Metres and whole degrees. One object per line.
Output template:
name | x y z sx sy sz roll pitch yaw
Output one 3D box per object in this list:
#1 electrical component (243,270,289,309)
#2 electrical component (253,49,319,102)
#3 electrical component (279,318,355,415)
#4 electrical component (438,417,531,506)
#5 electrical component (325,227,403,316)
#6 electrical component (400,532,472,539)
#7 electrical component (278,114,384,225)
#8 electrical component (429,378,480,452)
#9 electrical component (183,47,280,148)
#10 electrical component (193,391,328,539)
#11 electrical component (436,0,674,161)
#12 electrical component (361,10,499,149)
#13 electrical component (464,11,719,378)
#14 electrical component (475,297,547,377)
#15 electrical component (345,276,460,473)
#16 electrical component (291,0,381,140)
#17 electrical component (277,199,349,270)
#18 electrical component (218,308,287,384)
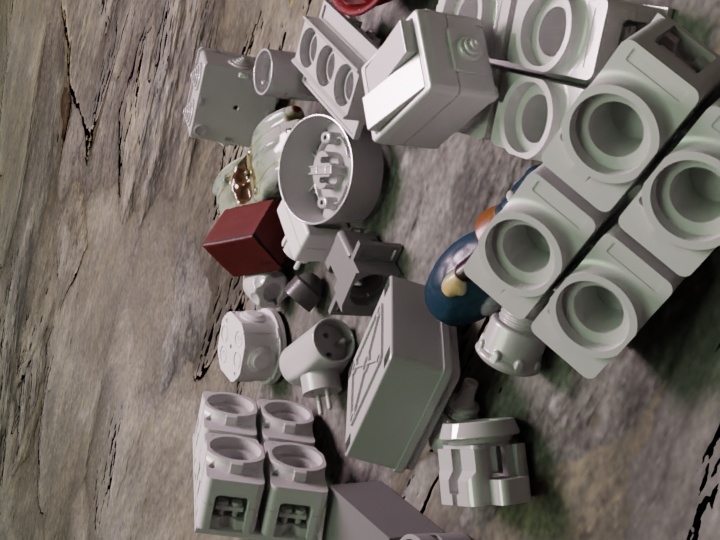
electrical component | -0.103 0.012 1.125 0.062 0.043 0.043 39 122 56
electrical component | -0.066 -0.185 1.035 0.079 0.077 0.043 10 98 61
electrical component | -0.038 0.095 1.003 0.077 0.044 0.079 -40 55 53
electrical component | 0.087 0.135 0.766 0.078 0.058 0.057 -16 78 60
electrical component | 0.000 0.000 0.943 0.081 0.042 0.063 -66 34 34
electrical component | 0.060 0.227 0.819 0.055 0.047 0.055 -5 84 61
electrical component | -0.024 -0.089 0.968 0.099 0.064 0.099 -5 84 61
electrical component | 0.075 0.110 0.812 0.035 0.035 0.061 47 126 52
electrical component | -0.134 -0.179 1.136 0.048 0.100 0.099 -113 36 -59
electrical component | -0.095 0.173 0.987 0.186 0.105 0.060 -120 41 -71
electrical component | 0.113 -0.136 0.729 0.186 0.060 0.105 32 116 57
electrical component | 0.045 -0.130 0.722 0.096 0.061 0.061 -37 57 55
electrical component | 0.148 -0.034 0.611 0.105 0.060 0.186 42 132 12
electrical component | 0.111 0.039 0.743 0.048 0.048 0.062 43 118 53
electrical component | 0.031 0.080 0.832 0.108 0.056 0.108 -88 17 -56
electrical component | -0.005 -0.175 0.939 0.121 0.063 0.078 53 133 48
electrical component | -0.051 -0.033 1.031 0.076 0.047 0.065 -59 41 41
electrical component | -0.113 0.080 1.131 0.080 0.051 0.080 -5 84 61
